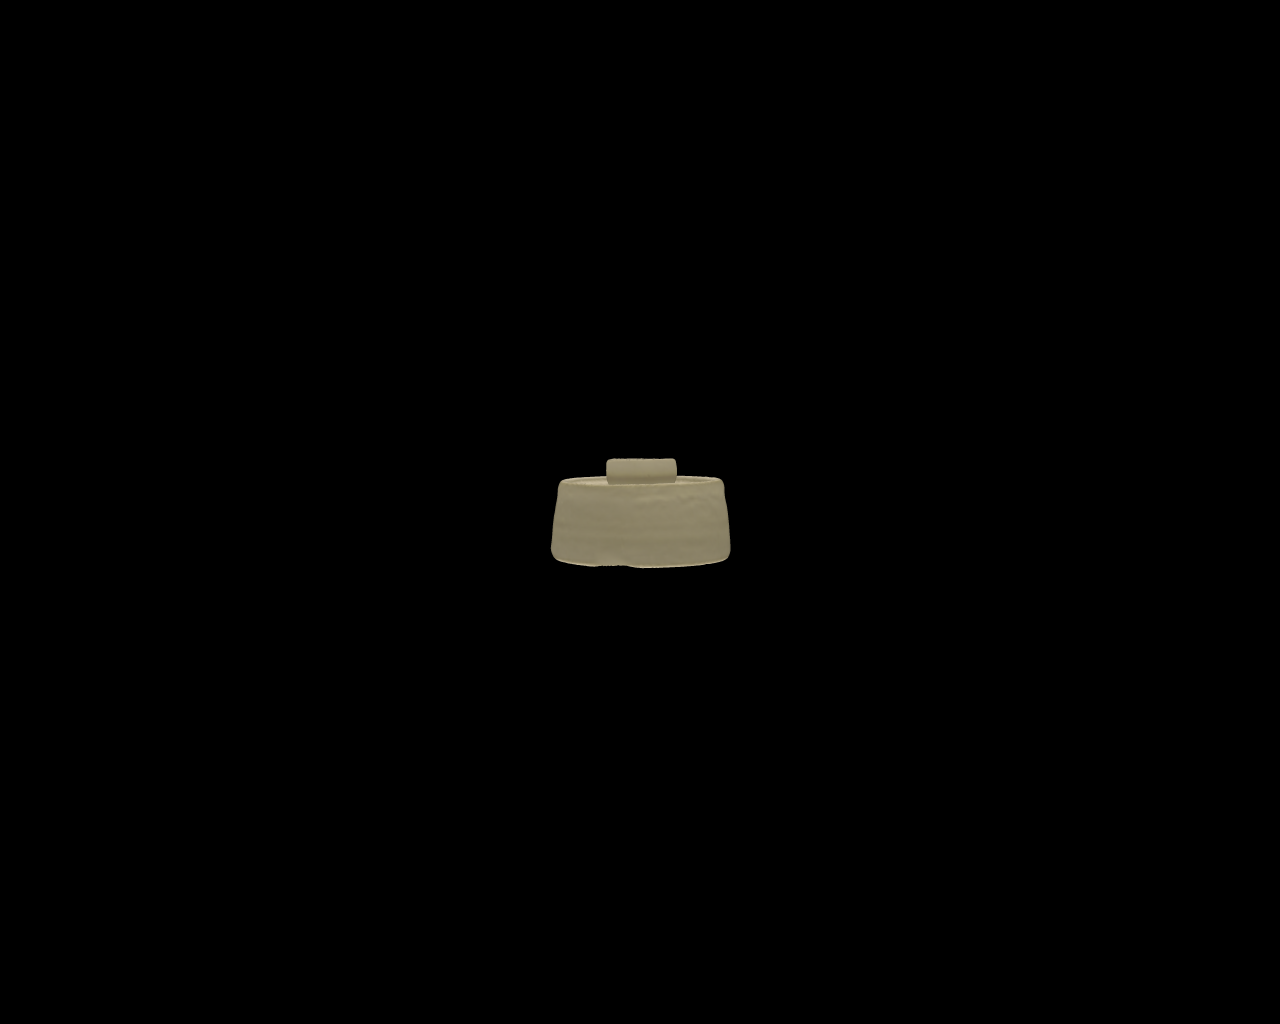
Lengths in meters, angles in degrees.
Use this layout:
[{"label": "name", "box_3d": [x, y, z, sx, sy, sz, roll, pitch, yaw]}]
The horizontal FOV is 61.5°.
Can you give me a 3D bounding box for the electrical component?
[{"label": "electrical component", "box_3d": [0.001, -0.003, 0.650, 0.108, 0.060, 0.108, 0, 4, 0]}]
